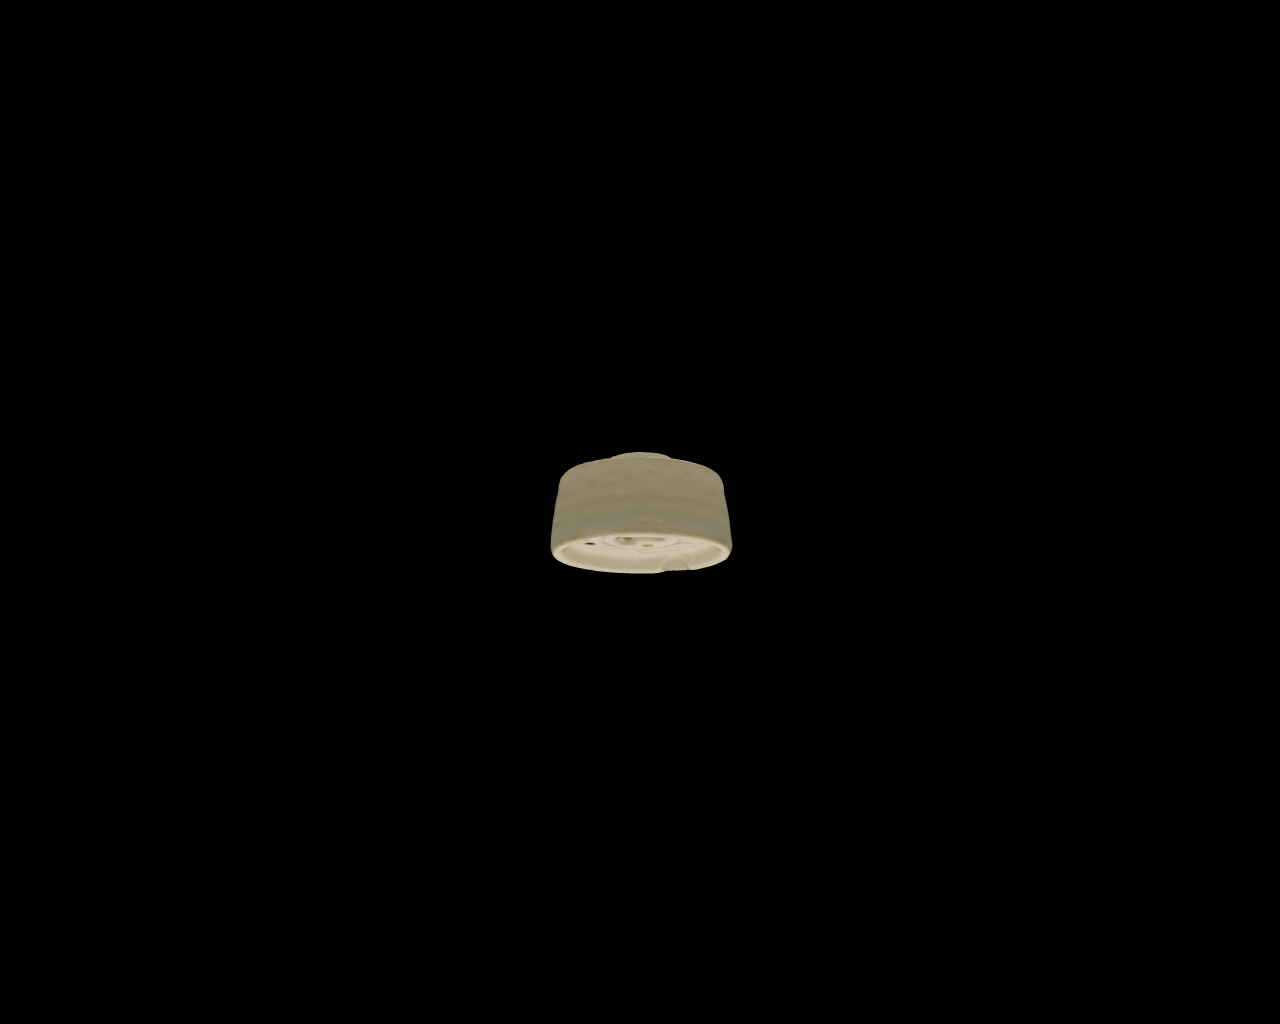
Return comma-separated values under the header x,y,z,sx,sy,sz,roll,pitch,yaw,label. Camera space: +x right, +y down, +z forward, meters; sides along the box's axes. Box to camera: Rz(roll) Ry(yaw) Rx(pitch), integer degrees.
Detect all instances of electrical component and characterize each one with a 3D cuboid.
x,y,z,sx,sy,sz,roll,pitch,yaw,label
0.001,-0.003,0.650,0.108,0.060,0.108,0,-15,0,electrical component
